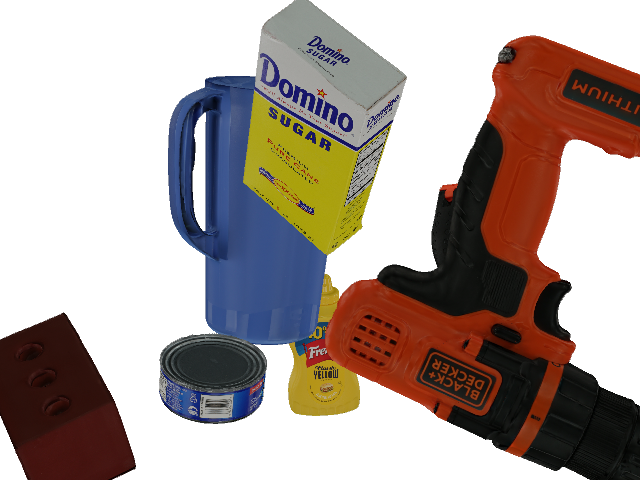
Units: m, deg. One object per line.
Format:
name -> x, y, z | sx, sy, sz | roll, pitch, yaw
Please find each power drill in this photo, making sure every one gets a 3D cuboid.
power drill -> 0.116, 0.012, 0.505 | 0.184, 0.188, 0.057 | 24, 7, 4

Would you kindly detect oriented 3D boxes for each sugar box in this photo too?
sugar box -> -0.003, -0.072, 0.731 | 0.048, 0.093, 0.176 | -42, -18, -25

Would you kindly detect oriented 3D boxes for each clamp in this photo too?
clamp -> 0.131, 0.037, 0.971 | 0.039, 0.171, 0.120 | -11, 12, 35

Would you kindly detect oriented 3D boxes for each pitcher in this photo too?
pitcher -> -0.056, -0.031, 0.989 | 0.149, 0.243, 0.145 | 6, 13, 6

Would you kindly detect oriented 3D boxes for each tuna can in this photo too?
tuna can -> -0.087, 0.110, 0.857 | 0.086, 0.034, 0.086 | 5, 25, -3

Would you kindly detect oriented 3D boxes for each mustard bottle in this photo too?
mustard bottle -> 0.004, 0.137, 1.423 | 0.096, 0.192, 0.058 | -2, 18, -6

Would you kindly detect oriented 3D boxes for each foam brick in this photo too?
foam brick -> -0.137, 0.087, 0.551 | 0.053, 0.051, 0.078 | -24, 43, -19
